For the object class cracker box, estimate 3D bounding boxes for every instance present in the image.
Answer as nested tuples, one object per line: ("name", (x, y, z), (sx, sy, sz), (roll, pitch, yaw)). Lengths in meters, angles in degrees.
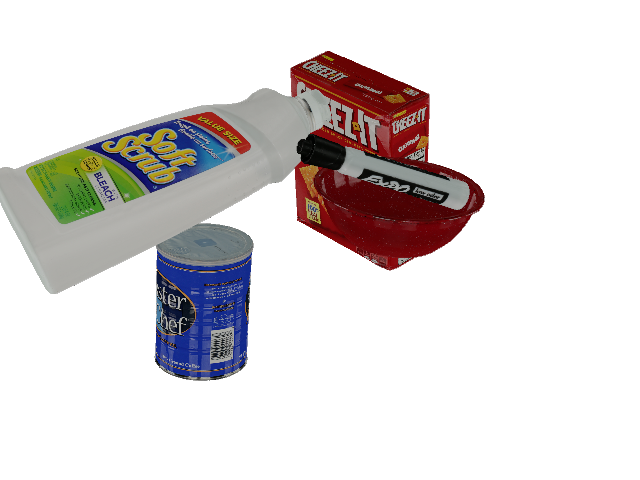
("cracker box", (0.043, -0.091, 1.244), (0.072, 0.214, 0.164), (-30, 44, -33))

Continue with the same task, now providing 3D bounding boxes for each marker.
("marker", (0.040, -0.043, 0.666), (0.121, 0.020, 0.020), (15, -7, -26))

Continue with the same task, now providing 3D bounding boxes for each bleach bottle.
("bleach bottle", (-0.110, -0.057, 0.804), (0.250, 0.103, 0.068), (-27, -34, -16))

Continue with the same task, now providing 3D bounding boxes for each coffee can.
("coffee can", (-0.126, 0.065, 1.148), (0.103, 0.140, 0.103), (4, 22, -2))

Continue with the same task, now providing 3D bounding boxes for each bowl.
("bowl", (0.071, -0.027, 1.012), (0.162, 0.055, 0.162), (4, 25, -2))
